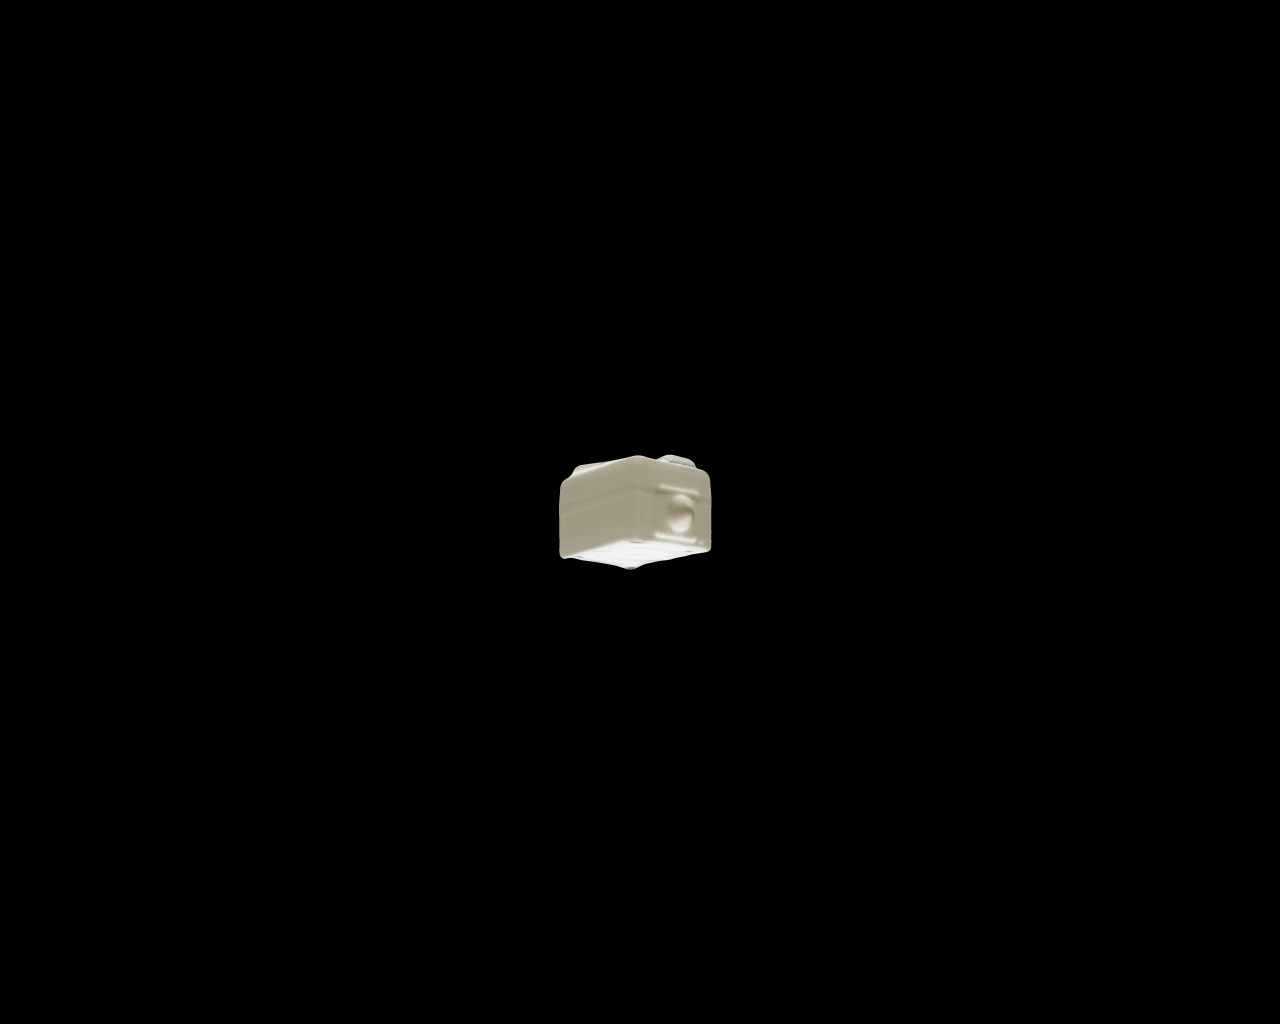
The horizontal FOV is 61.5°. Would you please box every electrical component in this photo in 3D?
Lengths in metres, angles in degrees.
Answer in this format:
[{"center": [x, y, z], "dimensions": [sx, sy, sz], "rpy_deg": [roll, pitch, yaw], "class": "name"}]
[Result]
[{"center": [0.001, -0.003, 0.650], "dimensions": [0.062, 0.061, 0.096], "rpy_deg": [11, -17, -38], "class": "electrical component"}]
